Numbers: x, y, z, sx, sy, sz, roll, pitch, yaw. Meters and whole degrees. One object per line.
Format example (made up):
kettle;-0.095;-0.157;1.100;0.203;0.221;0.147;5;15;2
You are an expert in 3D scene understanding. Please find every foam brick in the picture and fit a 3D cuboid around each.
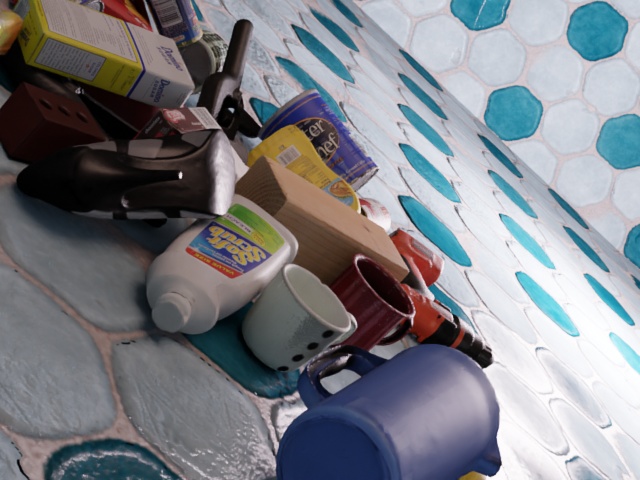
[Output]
foam brick;-0.247;-0.100;0.970;0.078;0.051;0.053;17;33;-55

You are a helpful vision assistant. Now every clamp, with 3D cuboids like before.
clamp;-0.115;-0.169;1.363;0.209;0.036;0.164;-68;156;-53
clamp;-0.251;-0.142;1.077;0.171;0.039;0.120;46;7;9

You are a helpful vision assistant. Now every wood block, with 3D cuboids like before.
wood block;-0.007;0.001;1.209;0.205;0.090;0.091;29;23;-39

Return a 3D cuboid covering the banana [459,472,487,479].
banana;0.133;0.208;1.144;0.069;0.037;0.198;31;22;-37

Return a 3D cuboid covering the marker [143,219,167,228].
marker;-0.192;-0.038;1.007;0.120;0.020;0.020;26;26;-44

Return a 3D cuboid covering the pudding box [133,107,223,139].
pudding box;-0.157;-0.092;1.087;0.039;0.090;0.113;49;18;8

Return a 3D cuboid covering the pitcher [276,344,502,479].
pitcher;0.053;0.168;0.932;0.242;0.149;0.145;-8;88;-64

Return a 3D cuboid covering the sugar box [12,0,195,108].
sugar box;-0.221;-0.194;1.095;0.175;0.048;0.093;18;33;-40

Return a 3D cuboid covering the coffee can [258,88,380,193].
coffee can;-0.002;-0.119;1.446;0.140;0.103;0.102;51;19;6

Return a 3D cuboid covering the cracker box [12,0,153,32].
cracker box;-0.292;-0.310;1.299;0.164;0.072;0.214;33;21;-34

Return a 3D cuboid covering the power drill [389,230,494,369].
power drill;0.148;0.078;1.428;0.184;0.057;0.187;35;20;-26

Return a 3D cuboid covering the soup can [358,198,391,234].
soup can;0.048;-0.022;1.415;0.068;0.069;0.102;49;18;12

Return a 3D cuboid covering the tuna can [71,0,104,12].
tuna can;-0.276;-0.238;1.154;0.034;0.086;0.086;44;18;2

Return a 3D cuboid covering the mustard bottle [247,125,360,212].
mustard bottle;-0.007;-0.049;1.331;0.191;0.058;0.096;48;58;6

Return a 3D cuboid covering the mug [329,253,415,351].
mug;0.051;0.081;1.174;0.117;0.082;0.093;31;22;-35

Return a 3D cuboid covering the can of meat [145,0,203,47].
can of meat;-0.187;-0.294;1.318;0.102;0.057;0.084;-113;-176;-55

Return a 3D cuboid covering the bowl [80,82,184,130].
bowl;-0.205;-0.163;1.194;0.162;0.055;0.162;39;19;-16

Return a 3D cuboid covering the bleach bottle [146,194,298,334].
bleach bottle;-0.095;0.032;0.995;0.102;0.068;0.250;39;20;-3
